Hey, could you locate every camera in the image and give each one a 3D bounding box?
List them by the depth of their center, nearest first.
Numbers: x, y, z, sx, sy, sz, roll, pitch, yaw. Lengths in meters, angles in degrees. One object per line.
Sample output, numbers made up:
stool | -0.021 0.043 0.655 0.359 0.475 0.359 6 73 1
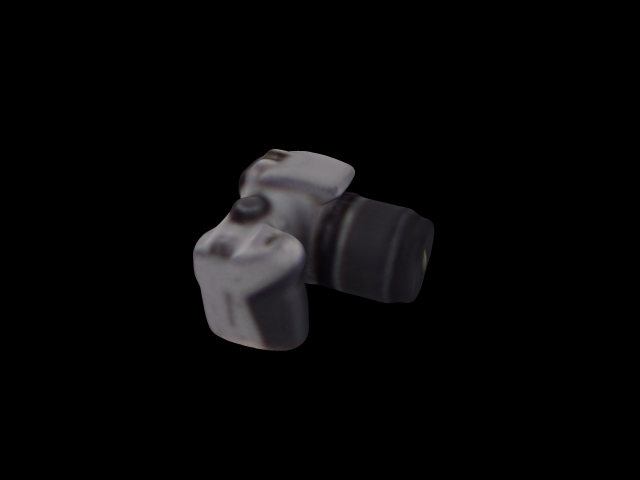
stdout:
camera | 0.004 0.001 0.400 0.136 0.101 0.143 14 40 18
